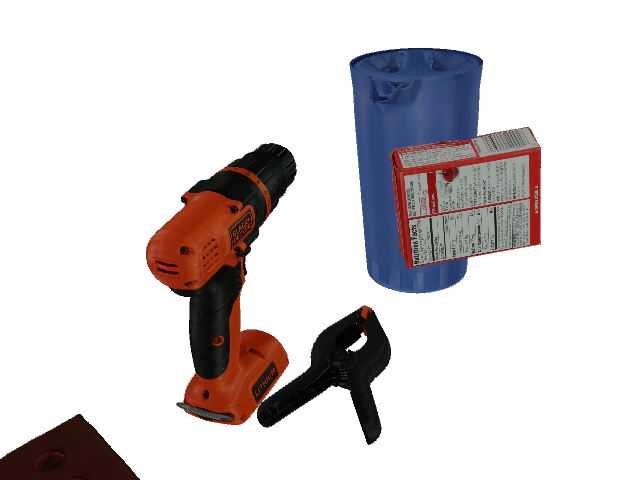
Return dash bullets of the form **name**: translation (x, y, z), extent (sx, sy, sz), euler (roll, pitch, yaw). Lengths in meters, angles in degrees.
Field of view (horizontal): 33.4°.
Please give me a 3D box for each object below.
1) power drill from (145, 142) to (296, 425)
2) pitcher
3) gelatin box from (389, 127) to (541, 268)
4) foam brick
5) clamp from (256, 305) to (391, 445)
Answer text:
- **power drill**: translation (-0.066, 0.033, 0.835), extent (0.057, 0.188, 0.184), euler (10, 32, 25)
- **pitcher**: translation (0.106, -0.077, 1.118), extent (0.149, 0.243, 0.145), euler (-8, 23, -14)
- **gelatin box**: translation (0.090, -0.026, 0.661), extent (0.089, 0.073, 0.030), euler (-10, 36, -1)
- **foam brick**: translation (-0.110, 0.131, 0.495), extent (0.052, 0.051, 0.078), euler (-28, 42, -29)
- **clamp**: translation (0.029, 0.130, 1.026), extent (0.120, 0.039, 0.171), euler (16, 46, 24)
